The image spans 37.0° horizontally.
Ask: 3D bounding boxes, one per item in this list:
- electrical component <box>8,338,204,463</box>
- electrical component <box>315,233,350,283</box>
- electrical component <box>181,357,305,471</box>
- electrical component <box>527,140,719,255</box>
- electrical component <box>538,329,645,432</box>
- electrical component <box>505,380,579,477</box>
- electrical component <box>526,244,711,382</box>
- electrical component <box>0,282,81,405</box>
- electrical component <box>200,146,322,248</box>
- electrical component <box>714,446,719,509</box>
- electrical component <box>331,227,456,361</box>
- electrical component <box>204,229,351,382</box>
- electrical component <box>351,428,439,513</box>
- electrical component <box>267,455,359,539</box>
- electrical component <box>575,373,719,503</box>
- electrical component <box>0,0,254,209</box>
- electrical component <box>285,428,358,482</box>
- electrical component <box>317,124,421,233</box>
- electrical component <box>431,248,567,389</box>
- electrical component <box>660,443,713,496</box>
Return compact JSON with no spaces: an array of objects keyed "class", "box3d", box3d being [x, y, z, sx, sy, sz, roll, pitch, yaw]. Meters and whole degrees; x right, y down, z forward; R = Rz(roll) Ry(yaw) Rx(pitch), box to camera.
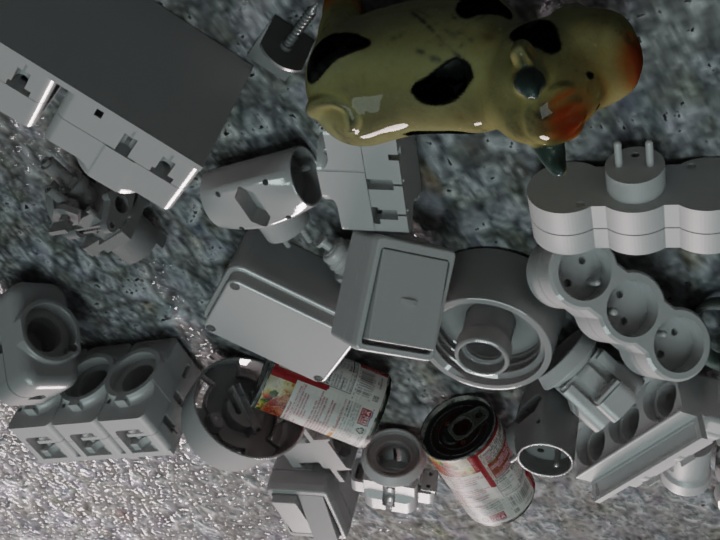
[{"class":"electrical component","box3d":[-0.228,0.115,0.960,0.150,0.089,0.061,-8,132,25]},{"class":"electrical component","box3d":[0.000,0.000,0.802,0.078,0.040,0.040,38,134,-21]},{"class":"electrical component","box3d":[-0.102,0.123,0.923,0.099,0.099,0.064,31,142,-14]},{"class":"electrical component","box3d":[0.175,-0.052,0.681,0.138,0.052,0.073,0,135,18]},{"class":"electrical component","box3d":[0.172,0.081,0.810,0.057,0.078,0.058,43,91,0]},{"class":"electrical component","box3d":[0.143,0.129,0.862,0.043,0.077,0.079,28,137,-10]},{"class":"electrical component","box3d":[0.175,0.026,0.763,0.138,0.052,0.074,36,171,-12]},{"class":"electrical component","box3d":[-0.278,0.061,0.916,0.054,0.095,0.059,5,154,-46]},{"class":"electrical component","box3d":[-0.062,-0.046,0.772,0.077,0.043,0.079,-11,130,28]},{"class":"electrical component","box3d":[0.313,0.164,0.858,0.058,0.057,0.078,5,136,14]},{"class":"electrical component","box3d":[0.026,0.011,0.756,0.062,0.096,0.061,11,-177,-21]},{"class":"electrical component","box3d":[-0.056,0.029,0.838,0.113,0.057,0.078,26,137,-9]},{"class":"electrical component","box3d":[0.031,0.179,0.967,0.078,0.058,0.057,8,140,10]},{"class":"electrical component","box3d":[-0.043,0.218,1.029,0.062,0.061,0.096,-1,134,19]},{"class":"electrical component","box3d":[0.227,0.123,0.833,0.063,0.078,0.121,17,140,-23]},{"class":"electrical component","box3d":[-0.174,-0.130,0.675,0.186,0.105,0.060,32,136,-15]},{"class":"electrical component","box3d":[-0.039,0.151,0.973,0.064,0.042,0.081,-8,131,30]},{"class":"electrical component","box3d":[0.005,-0.073,0.716,0.056,0.050,0.089,3,135,14]},{"class":"electrical component","box3d":[0.095,0.043,0.798,0.108,0.060,0.108,11,136,10]},{"class":"electrical component","box3d":[0.268,0.155,0.877,0.040,0.040,0.046,5,131,13]}]
